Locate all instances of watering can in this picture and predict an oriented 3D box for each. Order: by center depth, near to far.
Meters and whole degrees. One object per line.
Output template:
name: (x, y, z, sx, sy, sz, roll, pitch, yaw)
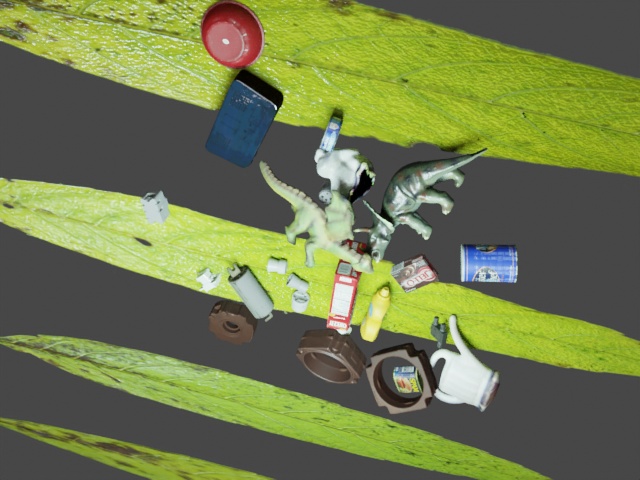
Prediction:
watering can: (0.461, 0.408, 1.635, 0.225, 0.340, 0.106, 21, 35, 21)

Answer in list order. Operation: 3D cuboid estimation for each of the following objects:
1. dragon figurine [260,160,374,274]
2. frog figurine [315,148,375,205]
dragon figurine: (0.004, -0.068, 1.350, 0.240, 0.408, 0.124, -25, 12, 48)
frog figurine: (0.058, -0.176, 1.341, 0.124, 0.134, 0.161, -21, 42, -40)
